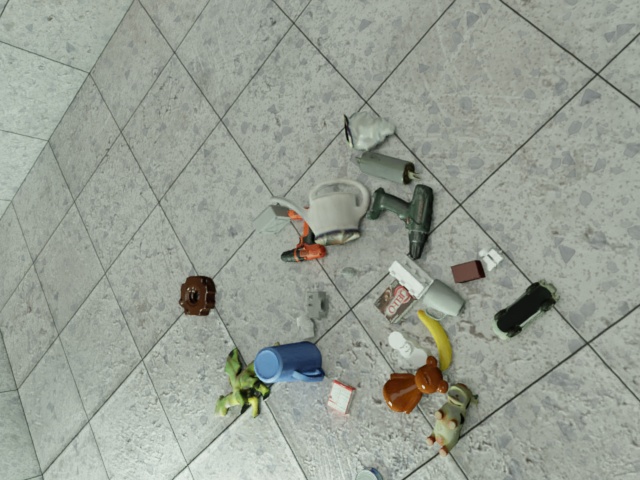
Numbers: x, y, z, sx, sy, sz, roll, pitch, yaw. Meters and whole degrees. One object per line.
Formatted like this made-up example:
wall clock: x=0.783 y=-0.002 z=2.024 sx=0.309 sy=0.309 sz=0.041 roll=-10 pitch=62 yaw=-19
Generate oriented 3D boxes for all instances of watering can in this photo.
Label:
watering can: x=0.005 y=-0.088 z=1.744 sx=0.347 sy=0.227 sz=0.103 roll=-10 pitch=-14 yaw=13

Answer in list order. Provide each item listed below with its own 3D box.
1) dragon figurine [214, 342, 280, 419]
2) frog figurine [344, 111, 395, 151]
dragon figurine: x=-0.283 y=0.494 z=1.895 sx=0.121 sy=0.408 sz=0.246 roll=16 pitch=13 yaw=-48
frog figurine: x=0.165 y=-0.366 z=1.713 sx=0.159 sy=0.140 sz=0.120 roll=-10 pitch=-24 yaw=-3
